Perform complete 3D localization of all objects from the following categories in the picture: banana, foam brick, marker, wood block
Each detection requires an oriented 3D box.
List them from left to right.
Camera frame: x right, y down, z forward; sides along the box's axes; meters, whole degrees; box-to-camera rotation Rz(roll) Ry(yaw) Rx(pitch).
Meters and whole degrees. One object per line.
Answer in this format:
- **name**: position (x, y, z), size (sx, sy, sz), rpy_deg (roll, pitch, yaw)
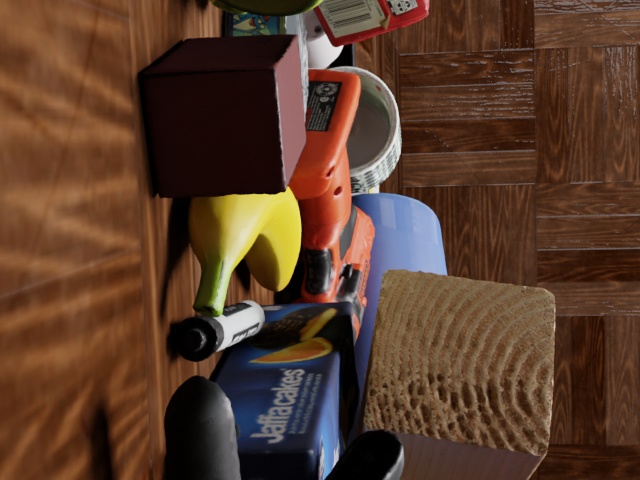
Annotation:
- **marker**: position (-0.045, 0.041, 0.494), size (0.121, 0.020, 0.020), rpy_deg (0, 89, -83)
- **foam brick**: position (-0.036, -0.053, 0.441), size (0.078, 0.053, 0.051), rpy_deg (-71, 159, -69)
- **banana**: position (-0.036, -0.005, 0.523), size (0.197, 0.037, 0.069), rpy_deg (-2, 108, -82)
- **wood block**: position (0.068, 0.105, 0.615), size (0.206, 0.091, 0.090), rpy_deg (92, 6, -62)

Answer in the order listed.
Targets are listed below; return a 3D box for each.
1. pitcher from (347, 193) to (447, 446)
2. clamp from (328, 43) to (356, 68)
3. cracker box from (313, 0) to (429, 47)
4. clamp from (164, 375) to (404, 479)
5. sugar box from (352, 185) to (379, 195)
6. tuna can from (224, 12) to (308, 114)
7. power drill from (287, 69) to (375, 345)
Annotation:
- **pitcher**: position (0.055, 0.094, 0.823), size (0.149, 0.145, 0.243), rpy_deg (69, 18, -60)
- **clamp**: position (0.018, -0.216, 0.967), size (0.210, 0.036, 0.164), rpy_deg (-75, 159, -63)
- **cracker box**: position (0.013, -0.249, 0.639), size (0.164, 0.072, 0.213), rpy_deg (57, 29, -42)
- **clamp**: position (-0.021, 0.137, 0.388), size (0.120, 0.039, 0.171), rpy_deg (13, 89, -42)
- **sugar box**: position (0.035, 0.006, 1.060), size (0.093, 0.048, 0.176), rpy_deg (-63, 155, -75)
- **tuna can**: position (-0.028, -0.102, 0.592), size (0.086, 0.034, 0.086), rpy_deg (-1, 90, -83)
- **power drill**: position (-0.004, 0.001, 0.684), size (0.188, 0.057, 0.184), rpy_deg (84, 13, -45)
